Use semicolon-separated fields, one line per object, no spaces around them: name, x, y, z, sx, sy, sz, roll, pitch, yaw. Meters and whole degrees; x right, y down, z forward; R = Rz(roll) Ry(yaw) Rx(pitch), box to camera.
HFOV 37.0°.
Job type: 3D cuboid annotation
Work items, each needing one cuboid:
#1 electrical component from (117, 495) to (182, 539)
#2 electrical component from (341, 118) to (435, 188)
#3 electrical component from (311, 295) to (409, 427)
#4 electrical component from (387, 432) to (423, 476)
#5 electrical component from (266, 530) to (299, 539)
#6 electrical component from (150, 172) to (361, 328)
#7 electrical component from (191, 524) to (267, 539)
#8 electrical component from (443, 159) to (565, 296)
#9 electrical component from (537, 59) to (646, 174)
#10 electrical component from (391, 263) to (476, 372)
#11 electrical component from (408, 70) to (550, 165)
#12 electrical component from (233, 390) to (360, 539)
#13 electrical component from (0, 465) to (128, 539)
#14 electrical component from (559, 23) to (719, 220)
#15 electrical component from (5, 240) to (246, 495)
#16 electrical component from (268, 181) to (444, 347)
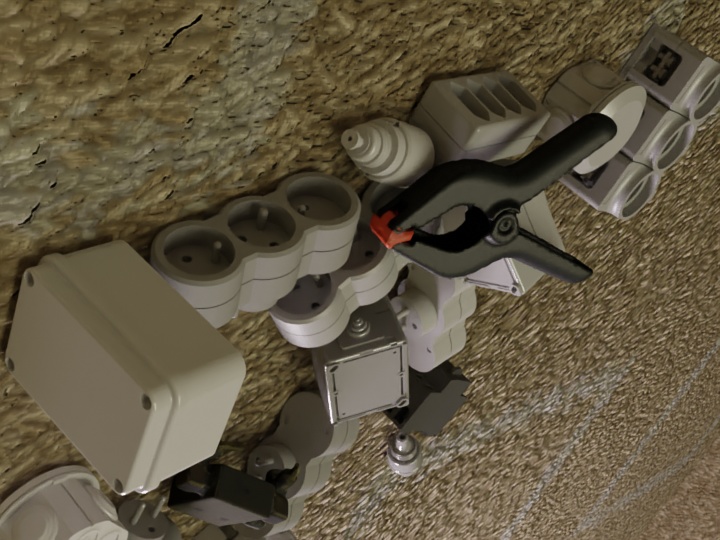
electrical component;-0.161;0.189;0.757;0.077;0.044;0.079;-6;132;-53
electrical component;0.014;-0.074;0.661;0.040;0.040;0.078;-55;152;16
electrical component;-0.003;0.057;0.784;0.062;0.061;0.096;-15;141;-9
electrical component;0.043;0.177;1.056;0.035;0.035;0.061;-38;150;-18
electrical component;-0.067;0.271;0.958;0.056;0.089;0.050;-43;153;-9
electrical component;-0.063;-0.001;0.634;0.138;0.052;0.073;-27;147;-36
electrical component;-0.117;0.250;0.894;0.089;0.056;0.050;-39;153;-17
electrical component;0.102;-0.029;0.767;0.061;0.062;0.096;-41;120;-26
electrical component;0.179;-0.119;0.833;0.080;0.051;0.080;-35;152;-23
electrical component;0.048;0.030;0.841;0.074;0.052;0.138;-30;148;-32
electrical component;0.071;-0.087;0.721;0.083;0.047;0.075;-18;150;-45
electrical component;-0.063;0.155;0.846;0.074;0.052;0.138;3;125;-57
electrical component;-0.191;0.166;0.674;0.080;0.051;0.080;-35;151;-23
electrical component;0.244;-0.122;0.915;0.089;0.062;0.150;1;127;-56
electrical component;-0.122;0.048;0.545;0.057;0.113;0.078;-21;143;-47
electrical component;0.000;0.000;0.728;0.138;0.052;0.073;-41;153;-12
